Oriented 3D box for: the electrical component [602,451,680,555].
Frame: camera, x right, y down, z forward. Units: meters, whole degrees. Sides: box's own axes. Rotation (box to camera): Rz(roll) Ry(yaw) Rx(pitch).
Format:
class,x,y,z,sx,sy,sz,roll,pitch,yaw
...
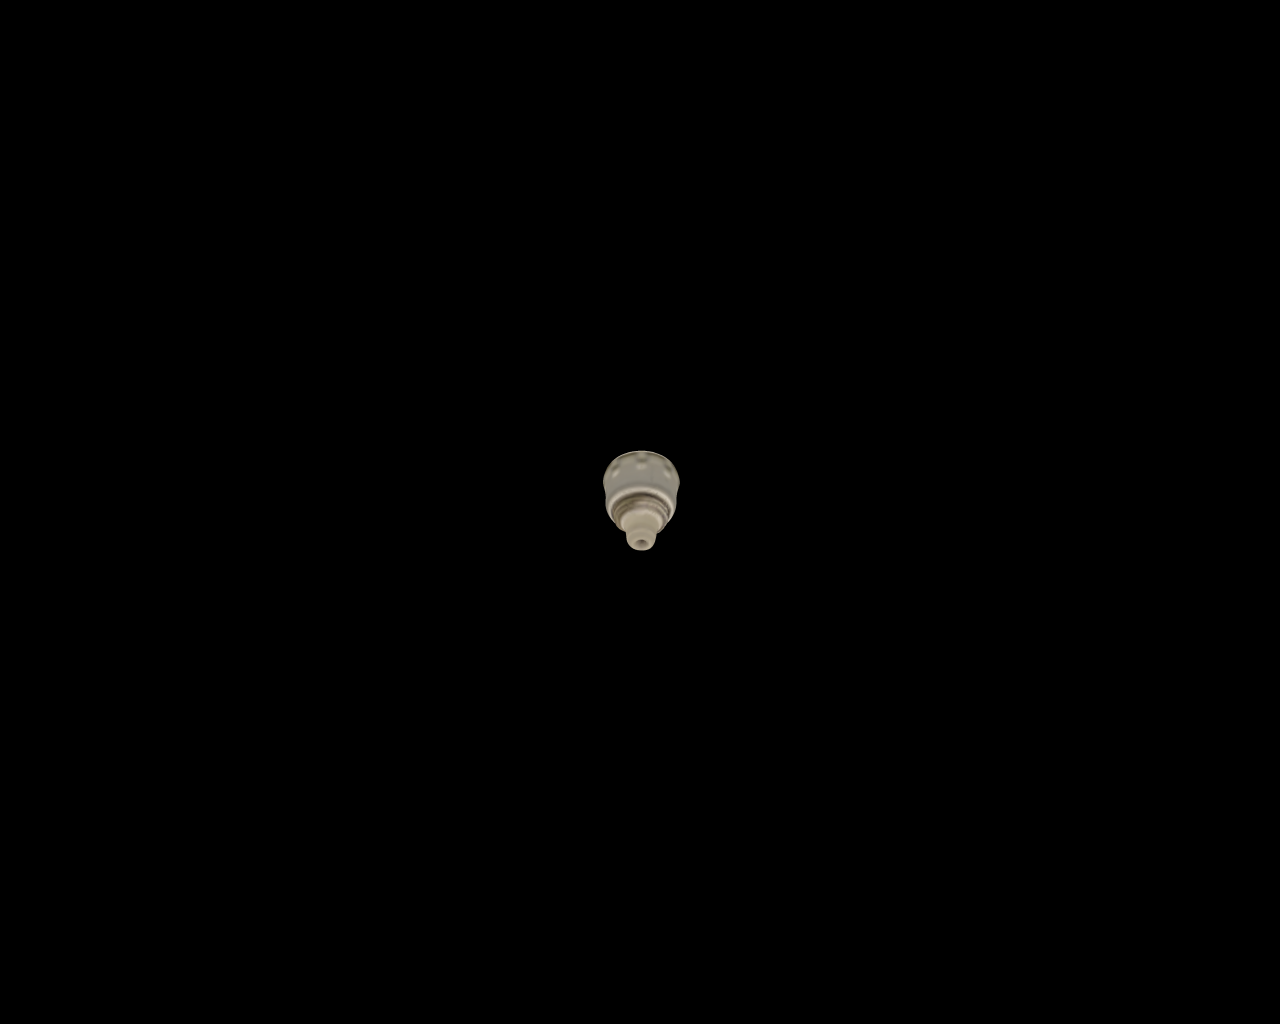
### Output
class,x,y,z,sx,sy,sz,roll,pitch,yaw
electrical component,0.001,-0.003,0.650,0.048,0.062,0.048,0,-43,0
